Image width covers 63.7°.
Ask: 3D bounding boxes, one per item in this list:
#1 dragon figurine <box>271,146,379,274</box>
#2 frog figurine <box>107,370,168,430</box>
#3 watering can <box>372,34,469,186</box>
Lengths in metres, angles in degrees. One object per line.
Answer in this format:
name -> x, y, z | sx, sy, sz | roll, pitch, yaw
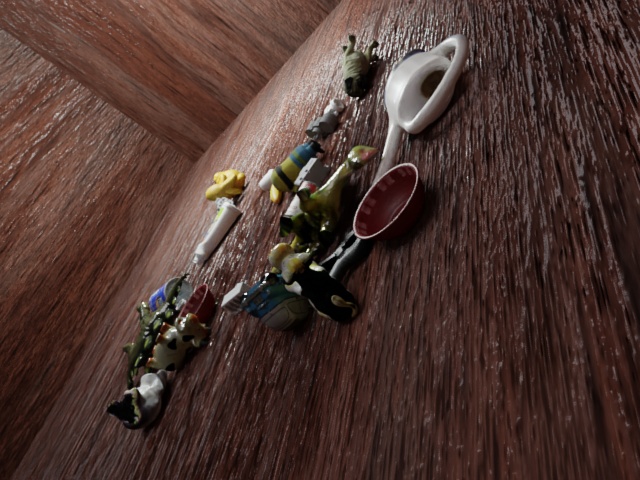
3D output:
dragon figurine -> 0.004, -0.058, 1.153 | 0.402, 0.122, 0.248 | -52, 0, 42
frog figurine -> -0.459, 0.425, 1.374 | 0.136, 0.123, 0.160 | -57, -16, 16
watering can -> 0.184, -0.271, 1.071 | 0.343, 0.103, 0.228 | -57, 19, 18
